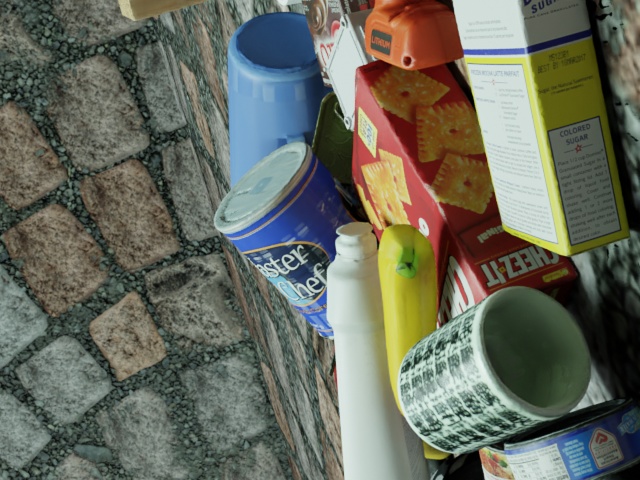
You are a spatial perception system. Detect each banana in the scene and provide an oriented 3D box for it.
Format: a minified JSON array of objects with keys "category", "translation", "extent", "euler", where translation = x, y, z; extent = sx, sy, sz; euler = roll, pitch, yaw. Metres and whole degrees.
[{"category":"banana","translation":[0.058,0.047,0.720],"extent":[0.198,0.037,0.069],"euler":[78,-156,-53]}]

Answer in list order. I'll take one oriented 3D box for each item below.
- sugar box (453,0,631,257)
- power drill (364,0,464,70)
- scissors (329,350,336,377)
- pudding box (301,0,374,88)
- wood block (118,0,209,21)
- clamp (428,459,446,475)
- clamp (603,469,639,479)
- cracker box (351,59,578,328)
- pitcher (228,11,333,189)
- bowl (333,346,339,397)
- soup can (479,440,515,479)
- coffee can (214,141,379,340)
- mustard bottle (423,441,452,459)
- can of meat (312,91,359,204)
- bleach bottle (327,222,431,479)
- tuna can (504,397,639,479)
[{"category":"sugar box","translation":[0.119,-0.086,0.595],"extent":[0.093,0.048,0.176],"euler":[-144,40,-73]},{"category":"power drill","translation":[0.054,-0.209,0.691],"extent":[0.184,0.057,0.187],"euler":[-126,23,-69]},{"category":"scissors","translation":[0.038,0.026,1.010],"extent":[0.201,0.016,0.096],"euler":[-71,-7,-47]},{"category":"pudding box","translation":[0.024,-0.178,0.939],"extent":[0.114,0.039,0.090],"euler":[-140,33,-70]},{"category":"wood block","translation":[-0.059,-0.238,0.807],"extent":[0.091,0.206,0.090],"euler":[-137,31,-70]},{"category":"clamp","translation":[0.113,0.224,1.170],"extent":[0.165,0.036,0.210],"euler":[-129,27,-66]},{"category":"clamp","translation":[0.201,0.188,0.652],"extent":[0.171,0.039,0.120],"euler":[120,136,-84]},{"category":"cracker box","translation":[0.093,-0.009,0.783],"extent":[0.164,0.072,0.214],"euler":[89,160,-59]},{"category":"pitcher","translation":[-0.034,-0.108,1.126],"extent":[0.149,0.144,0.243],"euler":[28,145,22]},{"category":"bowl","translation":[0.052,0.151,1.160],"extent":[0.162,0.055,0.162],"euler":[170,90,-78]},{"category":"soup can","translation":[0.156,0.176,0.783],"extent":[0.068,0.068,0.102],"euler":[-131,24,-65]},{"category":"coffee can","translation":[-0.006,0.001,0.906],"extent":[0.140,0.103,0.103],"euler":[47,179,-21]},{"category":"mustard bottle","translation":[0.115,0.131,0.910],"extent":[0.192,0.058,0.096],"euler":[115,166,-72]},{"category":"can of meat","translation":[0.026,-0.073,0.986],"extent":[0.084,0.057,0.102],"euler":[83,-164,-59]},{"category":"bleach bottle","translation":[0.043,0.104,0.851],"extent":[0.102,0.068,0.251],"euler":[-66,-29,-65]},{"category":"tuna can","translation":[0.155,0.124,0.643],"extent":[0.086,0.086,0.034],"euler":[123,127,-77]}]
